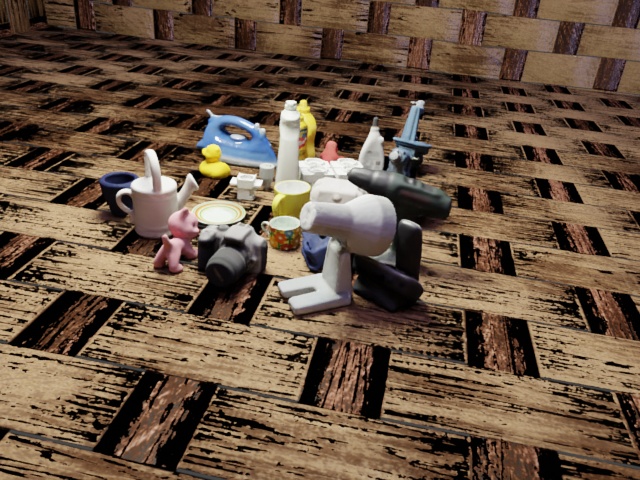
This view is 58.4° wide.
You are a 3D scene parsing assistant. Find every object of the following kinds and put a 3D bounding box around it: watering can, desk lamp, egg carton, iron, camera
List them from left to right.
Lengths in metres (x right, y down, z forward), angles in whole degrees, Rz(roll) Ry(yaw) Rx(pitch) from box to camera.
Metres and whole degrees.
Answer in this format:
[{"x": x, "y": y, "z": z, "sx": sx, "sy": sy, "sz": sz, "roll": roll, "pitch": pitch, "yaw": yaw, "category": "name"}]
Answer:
[{"x": -0.366, "y": -0.112, "z": 1.294, "sx": 0.100, "sy": 0.194, "sz": 0.173, "roll": 28, "pitch": 36, "yaw": 36, "category": "watering can"}, {"x": -0.192, "y": 0.027, "z": 1.164, "sx": 0.143, "sy": 0.101, "sz": 0.137, "roll": 12, "pitch": 29, "yaw": 12, "category": "camera"}, {"x": -0.240, "y": -0.308, "z": 1.734, "sx": 0.257, "sy": 0.141, "sz": 0.119, "roll": 13, "pitch": 29, "yaw": 14, "category": "iron"}, {"x": 0.033, "y": 0.018, "z": 1.099, "sx": 0.204, "sy": 0.214, "sz": 0.117, "roll": -10, "pitch": 32, "yaw": -25, "category": "desk lamp"}, {"x": 0.048, "y": -0.113, "z": 1.497, "sx": 0.150, "sy": 0.069, "sz": 0.107, "roll": 8, "pitch": 28, "yaw": 6, "category": "egg carton"}]

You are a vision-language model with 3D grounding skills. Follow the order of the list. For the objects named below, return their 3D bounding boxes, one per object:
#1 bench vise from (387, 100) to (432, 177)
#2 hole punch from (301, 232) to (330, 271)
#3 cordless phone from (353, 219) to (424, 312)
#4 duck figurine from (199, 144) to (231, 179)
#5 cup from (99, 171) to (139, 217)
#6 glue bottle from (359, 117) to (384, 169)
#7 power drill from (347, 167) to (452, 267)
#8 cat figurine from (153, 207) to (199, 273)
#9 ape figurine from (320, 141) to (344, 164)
[{"x": 0.277, "y": -0.297, "z": 1.716, "sx": 0.121, "sy": 0.220, "sz": 0.207, "roll": 10, "pitch": 29, "yaw": 9, "category": "bench vise"}, {"x": 0.011, "y": 0.004, "z": 1.251, "sx": 0.101, "sy": 0.091, "sz": 0.108, "roll": -3, "pitch": 29, "yaw": -15, "category": "hole punch"}, {"x": 0.138, "y": 0.031, "z": 1.124, "sx": 0.147, "sy": 0.185, "sz": 0.094, "roll": 24, "pitch": 34, "yaw": 31, "category": "cordless phone"}, {"x": -0.300, "y": -0.228, "z": 1.634, "sx": 0.104, "sy": 0.086, "sz": 0.078, "roll": 26, "pitch": 35, "yaw": 33, "category": "duck figurine"}, {"x": -0.466, "y": -0.101, "z": 1.362, "sx": 0.092, "sy": 0.095, "sz": 0.117, "roll": -21, "pitch": 38, "yaw": -39, "category": "cup"}, {"x": 0.160, "y": -0.284, "z": 1.722, "sx": 0.078, "sy": 0.173, "sz": 0.037, "roll": 4, "pitch": 28, "yaw": -2, "category": "glue bottle"}, {"x": 0.163, "y": -0.048, "z": 1.250, "sx": 0.229, "sy": 0.208, "sz": 0.075, "roll": 7, "pitch": 28, "yaw": 4, "category": "power drill"}, {"x": -0.297, "y": -0.012, "z": 1.202, "sx": 0.067, "sy": 0.118, "sz": 0.128, "roll": 12, "pitch": 29, "yaw": 13, "category": "cat figurine"}, {"x": 0.034, "y": -0.255, "z": 1.733, "sx": 0.077, "sy": 0.092, "sz": 0.076, "roll": 23, "pitch": 33, "yaw": 29, "category": "ape figurine"}]
